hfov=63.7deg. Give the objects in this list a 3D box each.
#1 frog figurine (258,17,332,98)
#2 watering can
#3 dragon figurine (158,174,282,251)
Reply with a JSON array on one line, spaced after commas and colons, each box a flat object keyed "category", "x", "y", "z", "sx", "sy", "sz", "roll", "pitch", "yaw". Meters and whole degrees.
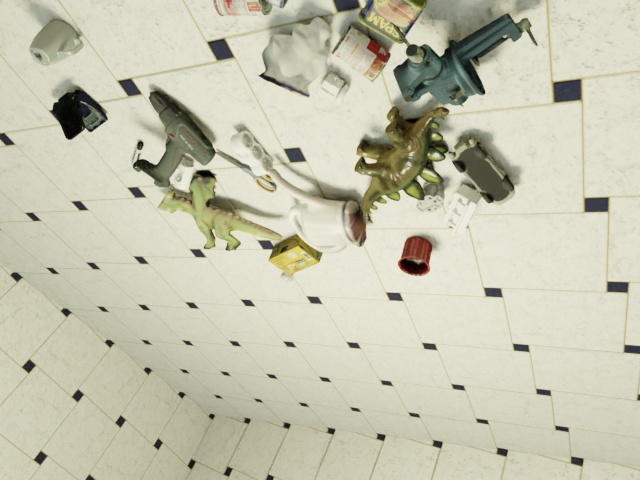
[{"category": "frog figurine", "x": -0.044, "y": -0.394, "z": 1.081, "sx": 0.137, "sy": 0.124, "sz": 0.157, "roll": 29, "pitch": 108, "yaw": 2}, {"category": "watering can", "x": 0.004, "y": -0.073, "z": 1.444, "sx": 0.224, "sy": 0.106, "sz": 0.340, "roll": -2, "pitch": 139, "yaw": 26}, {"category": "dragon figurine", "x": -0.324, "y": -0.095, "z": 1.593, "sx": 0.410, "sy": 0.125, "sz": 0.237, "roll": -1, "pitch": 131, "yaw": 26}]
